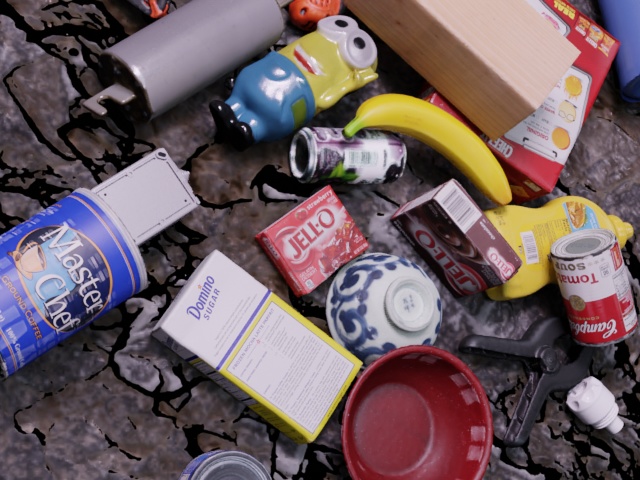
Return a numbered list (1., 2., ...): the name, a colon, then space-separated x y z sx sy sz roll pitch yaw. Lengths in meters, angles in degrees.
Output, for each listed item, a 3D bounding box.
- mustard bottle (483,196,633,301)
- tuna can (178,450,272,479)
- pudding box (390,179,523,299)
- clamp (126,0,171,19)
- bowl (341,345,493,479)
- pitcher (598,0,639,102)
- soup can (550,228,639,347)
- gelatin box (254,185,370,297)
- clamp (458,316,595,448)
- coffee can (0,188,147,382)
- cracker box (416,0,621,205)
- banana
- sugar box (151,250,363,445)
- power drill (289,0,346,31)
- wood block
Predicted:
1. mustard bottle: 0.256 0.003 1.134 0.191 0.058 0.096 -9 84 -26
2. tuna can: -0.083 0.228 0.938 0.086 0.034 0.086 6 75 -24
3. pudding box: 0.135 0.001 1.061 0.039 0.090 0.113 -42 96 -28
4. clamp: -0.196 -0.305 0.992 0.164 0.036 0.210 -13 97 6
5. bowl: 0.082 0.180 1.008 0.161 0.055 0.162 3 83 -24
6. pitcher: 0.378 -0.292 1.207 0.144 0.149 0.243 3 68 -46
7. soup can: 0.277 0.047 1.077 0.068 0.069 0.102 -30 112 -28
8. gelatin box: -0.007 0.001 1.029 0.089 0.030 0.073 -36 94 -28
9. clamp: 0.219 0.121 1.101 0.171 0.039 0.120 -34 98 -34
10. coffee can: -0.229 0.035 0.877 0.140 0.103 0.103 -35 94 -27
11. cracker box: 0.208 -0.171 1.147 0.164 0.072 0.213 34 67 -12
12. banana: 0.111 -0.097 1.049 0.197 0.037 0.069 21 80 -20
13. sugar box: -0.057 0.099 0.975 0.176 0.048 0.093 38 65 -8
14. power drill: 0.061 -0.287 1.116 0.187 0.057 0.184 13 76 -19
15. wood block: 0.136 -0.206 1.038 0.206 0.090 0.090 41 66 -4
